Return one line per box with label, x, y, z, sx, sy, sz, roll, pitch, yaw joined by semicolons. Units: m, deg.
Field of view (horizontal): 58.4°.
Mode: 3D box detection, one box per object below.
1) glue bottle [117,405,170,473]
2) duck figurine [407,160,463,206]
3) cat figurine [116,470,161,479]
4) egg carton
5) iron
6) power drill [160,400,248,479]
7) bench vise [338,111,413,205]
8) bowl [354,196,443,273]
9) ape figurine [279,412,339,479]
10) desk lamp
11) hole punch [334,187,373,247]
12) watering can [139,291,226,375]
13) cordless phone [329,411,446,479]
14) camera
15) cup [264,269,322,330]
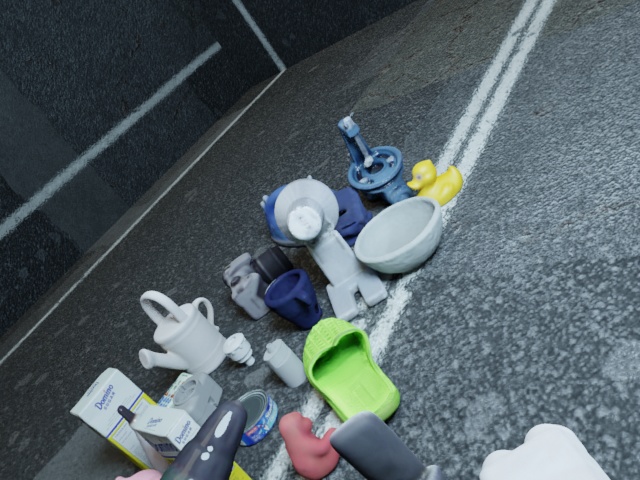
glue bottle;-0.244;0.305;0.869;0.037;0.173;0.078;-25;27;25
duck figurine;0.215;-0.116;1.099;0.104;0.086;0.077;-35;25;4
cat figurine;-0.255;0.372;0.835;0.127;0.118;0.067;-8;38;47
egg carton;0.208;0.238;0.506;0.107;0.069;0.150;-35;24;6
iron;-0.063;-0.070;1.324;0.257;0.142;0.119;-12;35;43
power drill;-0.106;0.320;0.616;0.075;0.209;0.230;0;43;53
bench vise;0.083;-0.164;1.198;0.122;0.220;0.206;-47;26;-20
bowl;0.147;0.004;0.994;0.167;0.075;0.167;-30;25;16
ape figurine;-0.018;0.260;0.744;0.077;0.092;0.076;-4;41;51
desk lamp;0.009;0.004;1.010;0.118;0.214;0.203;-35;25;6
hole punch;0.050;-0.044;1.189;0.108;0.091;0.101;-27;26;22
watering can;-0.276;0.177;1.112;0.100;0.194;0.173;-24;28;26
cordless phone;0.043;0.252;0.564;0.147;0.185;0.094;-38;25;-2
camera;-0.128;0.073;1.210;0.137;0.101;0.143;-38;24;-2
cup;-0.032;0.114;1.015;0.092;0.095;0.117;-46;26;-18
